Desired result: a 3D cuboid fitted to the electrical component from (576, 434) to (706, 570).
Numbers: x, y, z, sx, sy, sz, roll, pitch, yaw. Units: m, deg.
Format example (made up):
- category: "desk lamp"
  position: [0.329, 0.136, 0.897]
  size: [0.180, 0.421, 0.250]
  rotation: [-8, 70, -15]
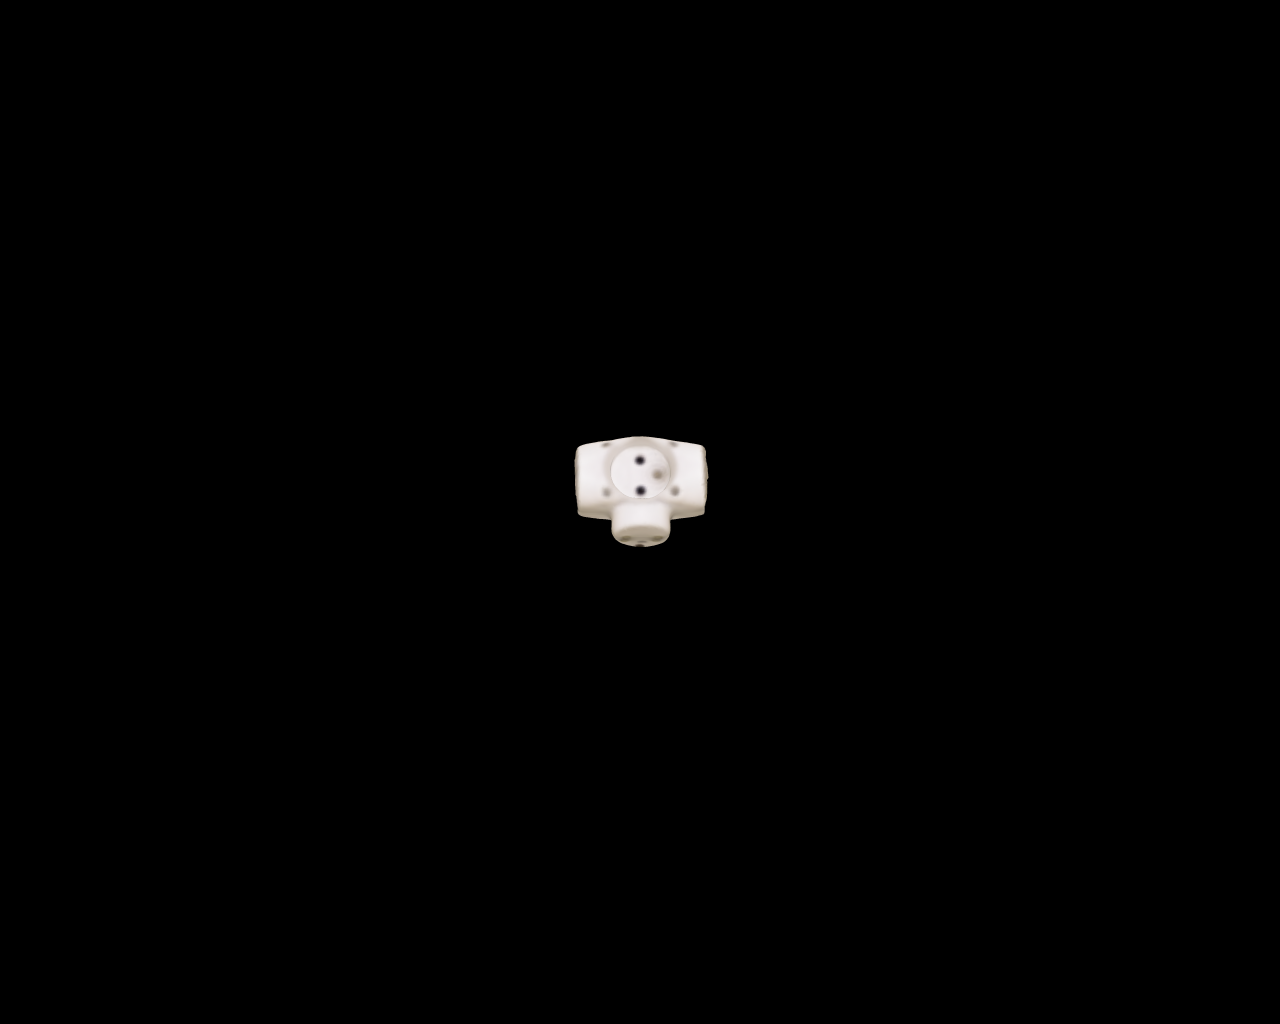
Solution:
- category: "electrical component"
  position: [0.001, -0.003, 0.650]
  size: [0.077, 0.079, 0.044]
  rotation: [0, -21, 0]
